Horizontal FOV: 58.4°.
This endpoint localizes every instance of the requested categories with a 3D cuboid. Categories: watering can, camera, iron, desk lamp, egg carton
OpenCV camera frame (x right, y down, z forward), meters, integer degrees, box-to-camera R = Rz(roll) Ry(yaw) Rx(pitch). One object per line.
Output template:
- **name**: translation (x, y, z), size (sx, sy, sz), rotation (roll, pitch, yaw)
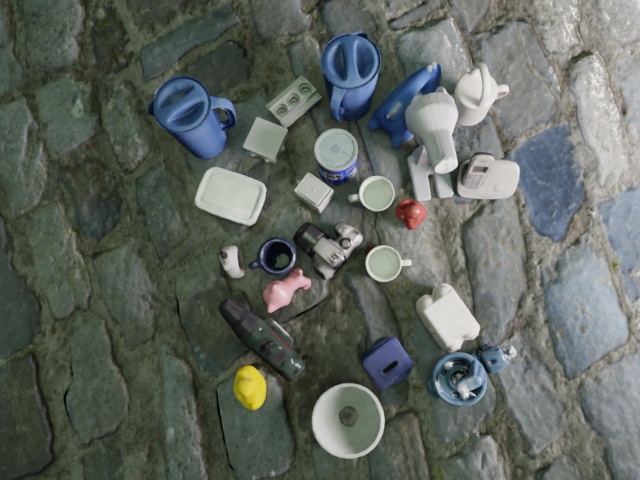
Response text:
- **watering can**: translation (0.367, -0.353, 1.381), size (0.173, 0.194, 0.101), rotation (-29, 81, -2)
- **camera**: translation (0.013, 0.005, 1.388), size (0.136, 0.101, 0.143), rotation (39, 85, 8)
- **iron**: translation (0.231, -0.364, 1.416), size (0.118, 0.141, 0.258), rotation (37, 84, 8)
- **desk lamp**: translation (0.271, -0.216, 1.354), size (0.118, 0.213, 0.203), rotation (-10, 81, 1)
- **egg carton**: translation (0.301, 0.186, 1.362), size (0.107, 0.069, 0.150), rotation (-35, 81, -3)

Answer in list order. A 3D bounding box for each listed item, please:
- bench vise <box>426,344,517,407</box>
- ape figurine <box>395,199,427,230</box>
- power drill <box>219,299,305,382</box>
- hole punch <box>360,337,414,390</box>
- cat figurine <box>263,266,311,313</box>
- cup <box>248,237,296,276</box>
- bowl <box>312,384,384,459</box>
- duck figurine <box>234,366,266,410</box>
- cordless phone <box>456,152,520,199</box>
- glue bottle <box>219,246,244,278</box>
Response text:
- **bench vise**: translation (0.336, 0.284, 1.269), size (0.121, 0.220, 0.207), rotation (44, 85, 9)
- **ape figurine**: translation (0.224, -0.066, 1.394), size (0.076, 0.092, 0.078), rotation (-1, 81, 3)
- **power drill**: translation (-0.127, 0.225, 1.305), size (0.229, 0.208, 0.076), rotation (41, 85, 8)
- **hole punch**: translation (0.159, 0.289, 1.341), size (0.108, 0.091, 0.101), rotation (-37, 81, -3)
- **cat figurine**: translation (-0.086, 0.115, 1.366), size (0.128, 0.118, 0.067), rotation (-42, 81, -4)
- **cup**: translation (-0.111, 0.050, 1.389), size (0.118, 0.095, 0.091), rotation (-22, 80, -1)
- **bowl**: translation (0.065, 0.417, 1.333), size (0.167, 0.075, 0.167), rotation (0, 81, 3)
- **duck figurine**: translation (-0.170, 0.351, 1.349), size (0.077, 0.086, 0.104), rotation (-17, 80, 0)
- **cordless phone**: translation (0.405, -0.160, 1.354), size (0.147, 0.185, 0.094), rotation (-1, 81, 3)
- **glue bottle**: translation (-0.213, 0.045, 1.355), size (0.037, 0.173, 0.078), rotation (-12, 80, 1)
